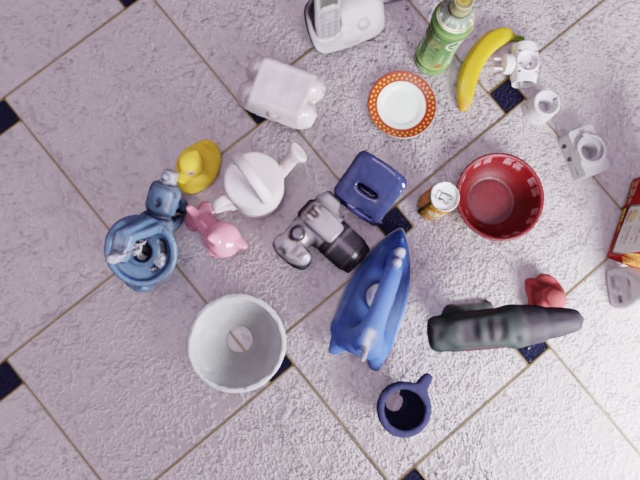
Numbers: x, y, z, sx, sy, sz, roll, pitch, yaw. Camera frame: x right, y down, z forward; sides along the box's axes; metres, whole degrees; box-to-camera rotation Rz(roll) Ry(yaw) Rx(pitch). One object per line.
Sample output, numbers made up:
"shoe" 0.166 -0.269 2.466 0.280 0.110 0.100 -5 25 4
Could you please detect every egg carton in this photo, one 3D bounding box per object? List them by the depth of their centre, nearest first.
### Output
"egg carton" -0.070 -0.266 1.038 0.150 0.069 0.107 19 84 -1

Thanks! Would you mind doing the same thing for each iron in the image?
"iron" 0.104 0.091 0.976 0.118 0.141 0.258 20 84 0

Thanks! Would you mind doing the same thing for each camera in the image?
"camera" 0.009 0.004 1.000 0.137 0.100 0.143 43 84 2

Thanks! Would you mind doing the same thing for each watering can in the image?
"watering can" -0.105 -0.103 0.958 0.101 0.194 0.173 35 84 1

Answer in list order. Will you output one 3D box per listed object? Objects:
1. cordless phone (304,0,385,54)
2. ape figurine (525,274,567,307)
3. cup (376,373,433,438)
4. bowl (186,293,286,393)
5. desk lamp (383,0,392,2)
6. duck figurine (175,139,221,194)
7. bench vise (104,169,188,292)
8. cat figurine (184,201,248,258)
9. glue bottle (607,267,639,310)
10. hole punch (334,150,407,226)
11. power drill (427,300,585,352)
"cordless phone" 0.046 -0.415 1.000 0.147 0.185 0.094 -23 86 -5
"ape figurine" 0.406 0.101 1.015 0.076 0.092 0.078 35 84 1
"cup" 0.145 0.273 0.984 0.091 0.095 0.118 39 84 2
"bowl" -0.141 0.175 0.989 0.167 0.074 0.167 0 84 -3
"desk lamp" 0.118 -0.517 0.999 0.203 0.213 0.118 -14 85 -4
"duck figurine" -0.221 -0.136 1.010 0.077 0.086 0.104 35 84 1
"bench vise" -0.294 -0.021 0.928 0.121 0.219 0.207 1 84 -2
"cat figurine" -0.183 -0.015 0.984 0.128 0.117 0.067 45 84 2
"glue bottle" 0.556 0.082 0.983 0.037 0.173 0.078 -4 84 -3
"hole punch" 0.088 -0.090 1.018 0.108 0.091 0.101 35 84 1
"power drill" 0.281 0.140 0.946 0.229 0.208 0.076 -8 85 -3
